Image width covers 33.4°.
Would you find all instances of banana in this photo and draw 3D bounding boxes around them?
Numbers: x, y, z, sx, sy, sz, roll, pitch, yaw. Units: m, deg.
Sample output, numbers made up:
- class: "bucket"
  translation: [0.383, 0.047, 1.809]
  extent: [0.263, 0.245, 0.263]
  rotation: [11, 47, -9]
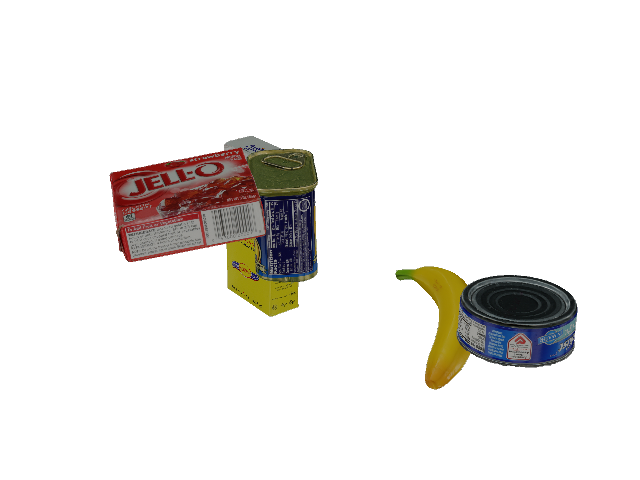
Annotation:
- class: "banana"
  translation: [0.125, 0.078, 1.078]
  extent: [0.070, 0.037, 0.198]
  rotation: [-29, 28, 11]

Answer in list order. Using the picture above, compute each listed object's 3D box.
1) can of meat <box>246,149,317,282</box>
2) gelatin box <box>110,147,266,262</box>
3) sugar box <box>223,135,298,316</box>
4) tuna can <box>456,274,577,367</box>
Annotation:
- class: "can of meat"
  translation: [-0.032, -0.022, 0.896]
  extent: [0.057, 0.084, 0.102]
  rotation: [-3, 23, -3]
- class: "gelatin box"
  translation: [-0.084, -0.024, 0.667]
  extent: [0.089, 0.030, 0.073]
  rotation: [-11, 32, -8]
- class: "sugar box"
  translation: [-0.064, -0.016, 1.156]
  extent: [0.048, 0.176, 0.093]
  rotation: [-18, 28, -32]
- class: "tuna can"
  translation: [0.143, 0.057, 0.777]
  extent: [0.086, 0.034, 0.086]
  rotation: [0, 23, 0]
